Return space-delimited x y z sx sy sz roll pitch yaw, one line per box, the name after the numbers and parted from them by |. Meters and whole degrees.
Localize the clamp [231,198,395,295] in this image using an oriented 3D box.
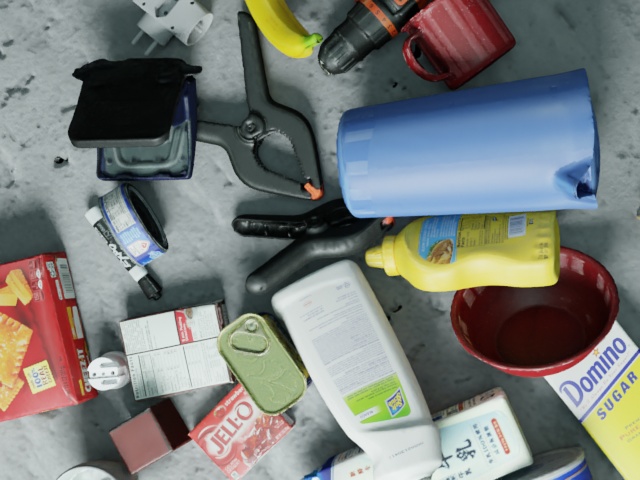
-0.007 0.001 1.082 0.171 0.039 0.120 -13 43 7 | clamp

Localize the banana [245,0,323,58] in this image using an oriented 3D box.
-0.049 -0.254 1.103 0.198 0.037 0.070 60 137 24 | banana

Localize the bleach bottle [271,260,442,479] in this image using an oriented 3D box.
0.043 0.146 1.041 0.102 0.068 0.251 -27 62 5 | bleach bottle

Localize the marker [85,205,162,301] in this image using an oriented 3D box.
-0.210 0.015 1.146 0.020 0.020 0.121 -39 85 5 | marker

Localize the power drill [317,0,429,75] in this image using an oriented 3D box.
0.026 -0.288 1.100 0.184 0.057 0.187 -42 87 3 | power drill

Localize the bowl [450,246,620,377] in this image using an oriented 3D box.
0.212 0.080 1.047 0.162 0.162 0.055 -11 132 10 | bowl

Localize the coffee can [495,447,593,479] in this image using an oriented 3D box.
0.234 0.287 1.042 0.103 0.102 0.140 -22 87 7 | coffee can

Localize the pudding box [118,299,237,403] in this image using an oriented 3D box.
-0.149 0.117 1.128 0.113 0.039 0.090 -12 88 9 | pudding box

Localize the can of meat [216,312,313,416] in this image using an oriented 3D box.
-0.053 0.123 1.091 0.057 0.084 0.102 -36 85 6 | can of meat

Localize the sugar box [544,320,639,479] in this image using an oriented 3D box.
0.309 0.172 1.062 0.093 0.048 0.176 -39 86 6 | sugar box

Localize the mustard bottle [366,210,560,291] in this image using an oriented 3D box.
0.139 0.010 1.062 0.192 0.096 0.058 -5 130 18 | mustard bottle

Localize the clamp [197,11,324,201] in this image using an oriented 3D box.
-0.067 -0.127 1.119 0.210 0.036 0.164 39 96 9 | clamp

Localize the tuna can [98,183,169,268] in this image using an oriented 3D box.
-0.193 -0.016 1.111 0.034 0.086 0.086 -30 86 4 | tuna can

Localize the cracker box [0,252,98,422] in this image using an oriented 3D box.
-0.362 0.115 1.139 0.214 0.072 0.164 -14 87 8 | cracker box

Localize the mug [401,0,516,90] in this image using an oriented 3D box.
0.133 -0.199 1.062 0.117 0.093 0.081 -36 90 -28 | mug

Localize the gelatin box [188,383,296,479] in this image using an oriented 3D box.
-0.082 0.199 1.121 0.089 0.030 0.073 -44 84 5 | gelatin box

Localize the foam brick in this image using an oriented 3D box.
-0.175 0.203 1.111 0.051 0.078 0.053 -31 84 7 | foam brick

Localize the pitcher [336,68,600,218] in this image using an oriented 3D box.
0.144 -0.091 1.034 0.243 0.149 0.145 -5 84 12 | pitcher
